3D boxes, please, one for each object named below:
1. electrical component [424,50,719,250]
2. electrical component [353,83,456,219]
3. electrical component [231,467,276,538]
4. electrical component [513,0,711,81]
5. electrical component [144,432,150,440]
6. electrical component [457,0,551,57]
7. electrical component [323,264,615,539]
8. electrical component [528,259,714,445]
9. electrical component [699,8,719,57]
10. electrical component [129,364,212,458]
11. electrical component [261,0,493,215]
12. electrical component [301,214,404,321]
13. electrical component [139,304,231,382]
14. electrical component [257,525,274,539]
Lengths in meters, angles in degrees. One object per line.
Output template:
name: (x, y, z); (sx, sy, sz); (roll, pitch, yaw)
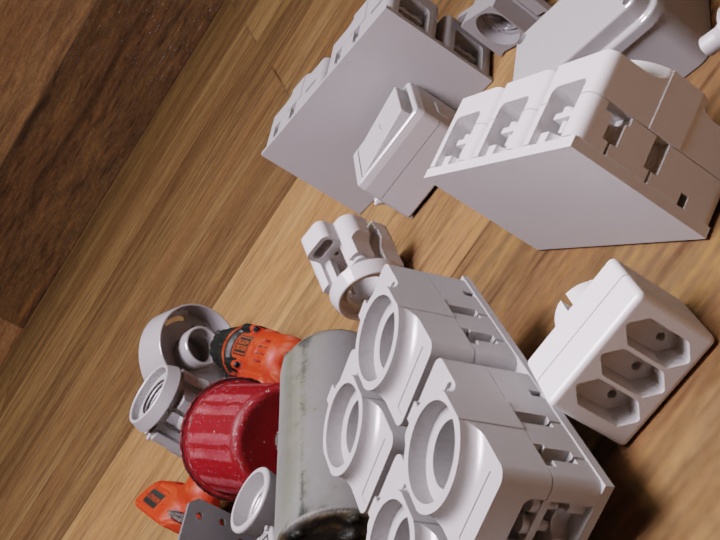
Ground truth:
electrical component: (0.115, -0.061, 0.576); (0.061, 0.089, 0.150); (-64, 20, -12)
electrical component: (0.033, -0.093, 0.859); (0.096, 0.061, 0.061); (-51, 21, 22)
electrical component: (-0.044, 0.159, 0.686); (0.044, 0.065, 0.044); (-48, 24, 29)
electrical component: (0.148, -0.134, 0.646); (0.113, 0.057, 0.078); (-40, 28, 43)
electrical component: (-0.204, 0.141, 1.122); (0.076, 0.047, 0.066); (-60, 20, 0)
electrical component: (0.119, -0.211, 0.848); (0.081, 0.042, 0.063); (-15, 47, 62)
electrical component: (0.038, 0.086, 0.529); (0.186, 0.060, 0.105); (-117, 43, -59)
electrical component: (0.116, 0.030, 0.509); (0.065, 0.047, 0.076); (-54, 21, 17)
electrical component: (0.200, -0.130, 0.549); (0.061, 0.035, 0.035); (-36, 30, 51)
electrical component: (-0.144, 0.110, 0.849); (0.058, 0.057, 0.078); (-49, 24, 14)
electrical component: (0.013, -0.146, 0.916); (0.186, 0.105, 0.060); (-43, 25, 38)
electrical component: (0.000, 0.000, 0.799); (0.058, 0.078, 0.057); (-50, 43, 27)
electrical component: (-0.168, 0.084, 1.050); (0.064, 0.099, 0.099); (-30, 35, 44)
electrical component: (-0.041, 0.210, 0.627); (0.061, 0.061, 0.096); (-51, 29, 24)
